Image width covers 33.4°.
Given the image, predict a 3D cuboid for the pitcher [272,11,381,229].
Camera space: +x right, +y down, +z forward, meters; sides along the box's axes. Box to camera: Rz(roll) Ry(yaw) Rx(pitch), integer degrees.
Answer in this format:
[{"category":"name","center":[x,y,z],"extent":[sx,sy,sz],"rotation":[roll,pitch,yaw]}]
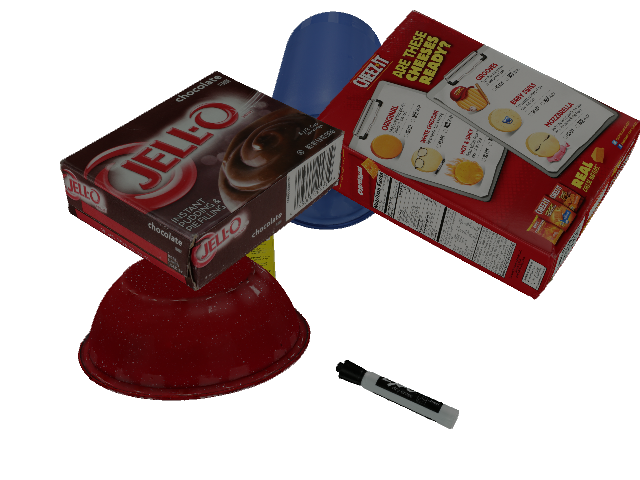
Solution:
[{"category":"pitcher","center":[0.019,-0.128,1.089],"extent":[0.145,0.149,0.242],"rotation":[-13,37,14]}]

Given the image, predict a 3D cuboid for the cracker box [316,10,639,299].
[{"category":"cracker box","center":[0.121,-0.072,0.851],"extent":[0.214,0.164,0.072],"rotation":[29,-32,16]}]

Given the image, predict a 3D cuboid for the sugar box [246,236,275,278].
[{"category":"sugar box","center":[-0.087,-0.039,1.327],"extent":[0.048,0.176,0.093],"rotation":[-9,24,-11]}]

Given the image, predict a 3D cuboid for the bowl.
[{"category":"bowl","center":[-0.088,0.047,0.735],"extent":[0.162,0.055,0.162],"rotation":[-2,22,1]}]

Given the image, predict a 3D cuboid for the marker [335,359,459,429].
[{"category":"marker","center":[0.069,0.141,0.986],"extent":[0.121,0.020,0.020],"rotation":[23,7,17]}]

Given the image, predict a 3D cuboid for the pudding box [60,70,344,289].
[{"category":"pudding box","center":[-0.057,-0.034,0.532],"extent":[0.090,0.039,0.113],"rotation":[29,46,27]}]
